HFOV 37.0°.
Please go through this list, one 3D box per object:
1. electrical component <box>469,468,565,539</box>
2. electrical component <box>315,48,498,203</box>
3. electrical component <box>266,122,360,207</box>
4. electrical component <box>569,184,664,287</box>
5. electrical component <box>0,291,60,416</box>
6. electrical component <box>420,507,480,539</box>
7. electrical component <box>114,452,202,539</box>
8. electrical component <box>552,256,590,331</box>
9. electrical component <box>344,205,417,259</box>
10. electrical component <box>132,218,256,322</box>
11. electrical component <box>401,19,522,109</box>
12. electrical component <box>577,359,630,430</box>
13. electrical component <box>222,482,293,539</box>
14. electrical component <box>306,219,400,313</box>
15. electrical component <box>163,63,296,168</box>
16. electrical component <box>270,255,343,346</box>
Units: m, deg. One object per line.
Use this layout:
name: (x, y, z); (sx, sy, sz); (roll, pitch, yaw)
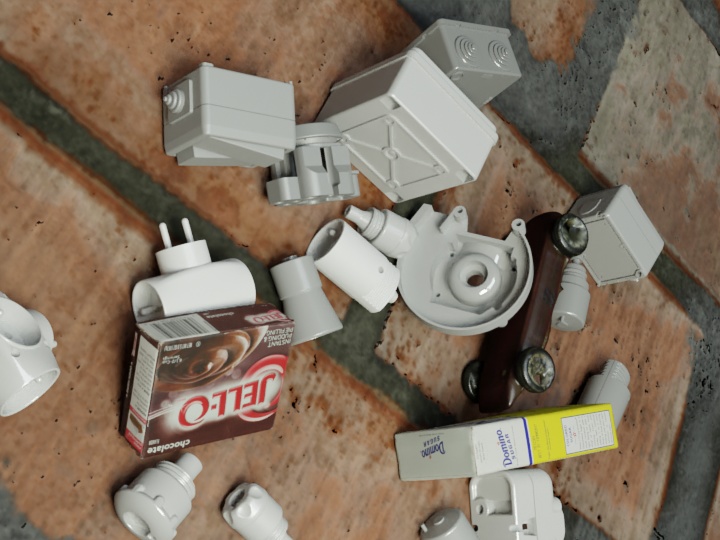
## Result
electrical component: (0.135, 0.219, 0.923); (0.059, 0.054, 0.095); (5, 76, -39)
electrical component: (0.037, -0.115, 0.883); (0.109, 0.109, 0.056); (41, 60, -25)
electrical component: (-0.039, -0.083, 0.846); (0.078, 0.058, 0.057); (-7, 87, -40)
electrical component: (0.257, -0.031, 1.076); (0.096, 0.062, 0.061); (53, 53, -18)
electrical component: (-0.218, 0.044, 0.671); (0.077, 0.044, 0.079); (47, 16, 9)
electrical component: (0.082, 0.232, 0.884); (0.040, 0.040, 0.078); (-43, 107, -37)
electrical component: (-0.131, 0.150, 0.726); (0.048, 0.048, 0.062); (56, 45, -15)
electrical component: (0.201, 0.022, 1.031); (0.040, 0.040, 0.078); (34, 60, -29)
electrical component: (0.015, -0.036, 0.895); (0.061, 0.035, 0.035); (27, 63, -23)
electrical component: (-0.123, 0.003, 0.765); (0.077, 0.044, 0.079); (-16, 90, -41)
electrical component: (0.080, -0.171, 0.939); (0.100, 0.100, 0.048); (-3, 69, -40)
electrical component: (0.236, 0.122, 1.036); (0.043, 0.043, 0.081); (48, 54, -21)
electrical component: (-0.069, 0.183, 0.775); (0.061, 0.035, 0.035); (49, 54, -23)
electrical component: (0.000, 0.000, 0.868); (0.081, 0.043, 0.043); (40, 57, -26)
electrical component: (-0.102, -0.110, 0.796); (0.096, 0.062, 0.061); (5, 77, -39)
electrical component: (-0.044, 0.021, 0.829); (0.044, 0.044, 0.065); (-16, 86, -41)
